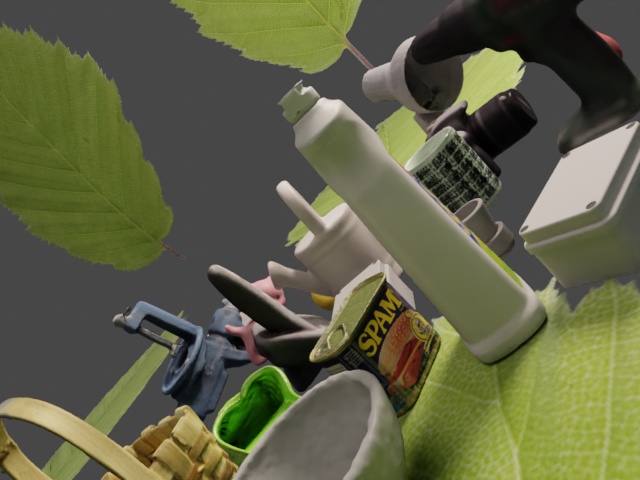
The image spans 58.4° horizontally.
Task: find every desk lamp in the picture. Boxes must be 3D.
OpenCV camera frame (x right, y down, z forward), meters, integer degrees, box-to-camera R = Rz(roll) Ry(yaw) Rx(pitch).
[{"bbox_3d":[0.173,-0.221,0.957,0.118,0.213,0.203,-48,10,-17],"label":"desk lamp"}]

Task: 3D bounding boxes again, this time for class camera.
[{"bbox_3d":[0.217,-0.144,0.784,0.136,0.101,0.143,-38,12,35],"label":"camera"}]

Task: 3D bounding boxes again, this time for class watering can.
[{"bbox_3d":[0.007,0.003,0.756,0.173,0.194,0.100,-47,10,-16],"label":"watering can"}]

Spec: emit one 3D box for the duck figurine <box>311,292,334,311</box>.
[{"bbox_3d":[0.019,0.046,0.855,0.104,0.086,0.077,-45,10,-4],"label":"duck figurine"}]

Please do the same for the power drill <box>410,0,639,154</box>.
[{"bbox_3d":[0.235,-0.200,0.611,0.229,0.208,0.076,-35,14,45],"label":"power drill"}]

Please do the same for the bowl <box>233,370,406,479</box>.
[{"bbox_3d":[0.003,0.176,0.394,0.167,0.075,0.167,-43,10,10],"label":"bowl"}]

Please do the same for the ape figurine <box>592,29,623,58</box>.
[{"bbox_3d":[0.335,-0.245,0.740,0.078,0.092,0.076,-49,10,-22],"label":"ape figurine"}]

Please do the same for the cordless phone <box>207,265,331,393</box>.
[{"bbox_3d":[-0.065,0.088,0.722,0.094,0.185,0.147,-46,10,-10],"label":"cordless phone"}]

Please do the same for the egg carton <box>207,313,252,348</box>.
[{"bbox_3d":[-0.151,0.170,1.095,0.150,0.069,0.107,-49,10,-24],"label":"egg carton"}]

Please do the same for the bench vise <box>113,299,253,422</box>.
[{"bbox_3d":[-0.225,0.167,0.965,0.121,0.220,0.208,-38,12,34],"label":"bench vise"}]

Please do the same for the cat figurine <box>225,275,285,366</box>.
[{"bbox_3d":[-0.097,0.119,0.933,0.128,0.118,0.067,-44,10,3],"label":"cat figurine"}]
